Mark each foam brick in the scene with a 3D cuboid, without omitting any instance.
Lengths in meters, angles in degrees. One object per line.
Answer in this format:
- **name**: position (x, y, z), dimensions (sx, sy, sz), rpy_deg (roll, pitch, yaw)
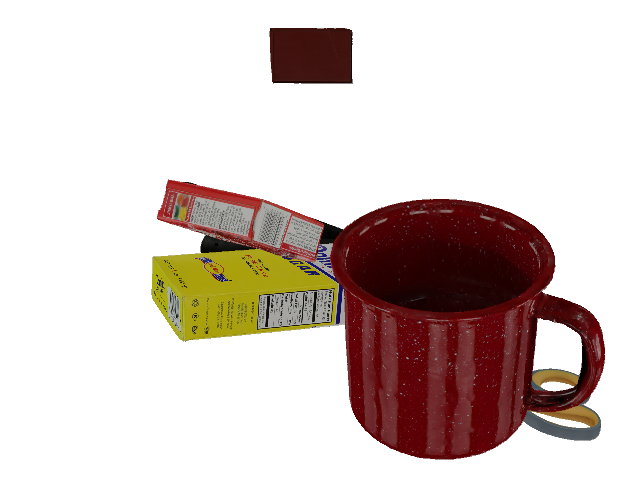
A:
- **foam brick**: position (-0.009, -0.178, 1.028), dimensions (0.078, 0.051, 0.053), rpy_deg (0, 13, -4)

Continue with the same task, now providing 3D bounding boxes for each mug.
- **mug**: position (0.063, 0.041, 0.459), dimensions (0.117, 0.081, 0.093), rpy_deg (10, 34, 20)

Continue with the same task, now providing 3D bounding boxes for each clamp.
- **clamp**: position (-0.046, -0.004, 1.112), dimensions (0.209, 0.036, 0.164), rpy_deg (14, 19, -15)

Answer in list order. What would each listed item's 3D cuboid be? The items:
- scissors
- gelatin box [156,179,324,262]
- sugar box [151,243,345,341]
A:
- **scissors**: position (0.156, 0.127, 0.959), dimensions (0.202, 0.016, 0.096), rpy_deg (18, 31, 20)
- **gelatin box**: position (-0.050, -0.011, 0.690), dimensions (0.073, 0.030, 0.089), rpy_deg (14, -3, 28)
- **sugar box**: position (-0.044, 0.040, 0.889), dimensions (0.176, 0.048, 0.093), rpy_deg (-7, 23, -22)
